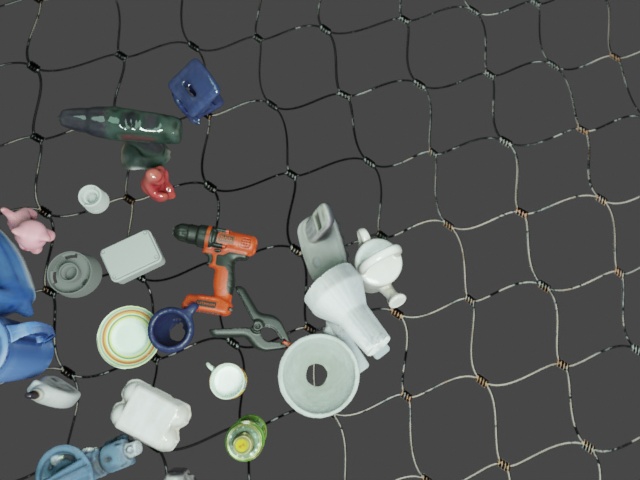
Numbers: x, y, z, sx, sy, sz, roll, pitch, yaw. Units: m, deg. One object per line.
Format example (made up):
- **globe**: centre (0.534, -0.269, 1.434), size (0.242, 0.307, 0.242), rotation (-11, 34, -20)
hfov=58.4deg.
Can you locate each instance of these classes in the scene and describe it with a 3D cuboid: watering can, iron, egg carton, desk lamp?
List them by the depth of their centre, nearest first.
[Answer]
- **desk lamp**: centre (0.065, 0.160, 1.148), size (0.118, 0.213, 0.203), rotation (-36, 82, -10)
- **egg carton**: centre (-0.340, 0.354, 1.153), size (0.150, 0.069, 0.107), rotation (26, 77, 2)
- **iron**: centre (-0.682, 0.050, 1.158), size (0.119, 0.141, 0.258), rotation (-24, 80, -8)
- **watering can**: centre (0.124, 0.054, 1.185), size (0.173, 0.194, 0.101), rotation (43, 79, 6)

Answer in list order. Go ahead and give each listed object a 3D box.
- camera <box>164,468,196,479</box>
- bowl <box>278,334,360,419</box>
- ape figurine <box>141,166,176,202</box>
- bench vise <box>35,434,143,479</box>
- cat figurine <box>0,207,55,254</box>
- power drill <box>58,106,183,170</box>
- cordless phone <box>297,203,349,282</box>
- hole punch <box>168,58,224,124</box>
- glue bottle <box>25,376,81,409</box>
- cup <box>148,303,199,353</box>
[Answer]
- **camera**: centre (-0.240, 0.522, 1.107), size (0.137, 0.101, 0.143), rotation (2, 78, -3)
- **bowl**: centre (-0.004, 0.280, 1.189), size (0.167, 0.074, 0.167), rotation (1, 78, -4)
- **ape figurine**: centre (-0.355, -0.128, 1.244), size (0.076, 0.092, 0.078), rotation (13, 77, -1)
- **bench vise**: centre (-0.446, 0.417, 1.055), size (0.207, 0.219, 0.121), rotation (-39, 83, -11)
- **cat figurine**: centre (-0.611, -0.022, 1.191), size (0.128, 0.117, 0.067), rotation (43, 79, 6)
- **power drill**: centre (-0.398, -0.215, 1.201), size (0.229, 0.208, 0.075), rotation (-1, 78, -4)
- **cordless phone**: centre (0.011, 0.004, 1.193), size (0.094, 0.185, 0.147), rotation (-18, 79, -7)
- **hole punch**: centre (-0.282, -0.335, 1.295), size (0.101, 0.091, 0.108), rotation (-35, 82, -10)
- **glue bottle**: centre (-0.524, 0.294, 1.100), size (0.078, 0.173, 0.037), rotation (33, 78, 4)
- **cup**: centre (-0.290, 0.177, 1.181), size (0.091, 0.095, 0.118), rotation (42, 78, 6)
